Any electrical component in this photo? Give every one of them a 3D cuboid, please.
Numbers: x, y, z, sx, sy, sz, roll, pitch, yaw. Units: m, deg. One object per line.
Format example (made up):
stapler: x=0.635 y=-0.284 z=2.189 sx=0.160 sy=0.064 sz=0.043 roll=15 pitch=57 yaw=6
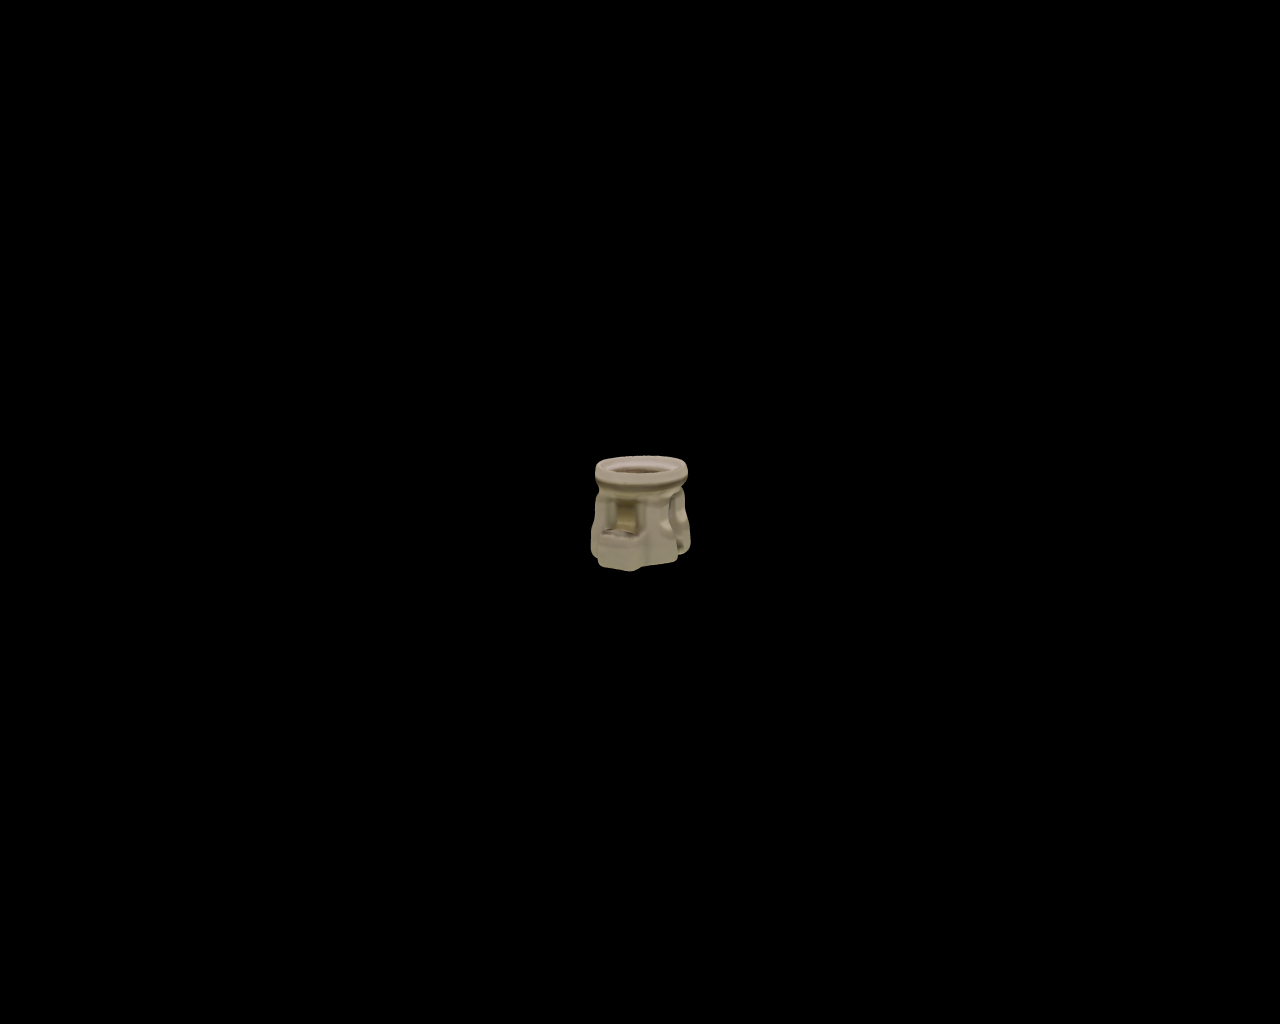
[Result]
electrical component: x=0.001 y=-0.003 z=0.650 sx=0.058 sy=0.057 sz=0.078 roll=6 pitch=15 yaw=23
